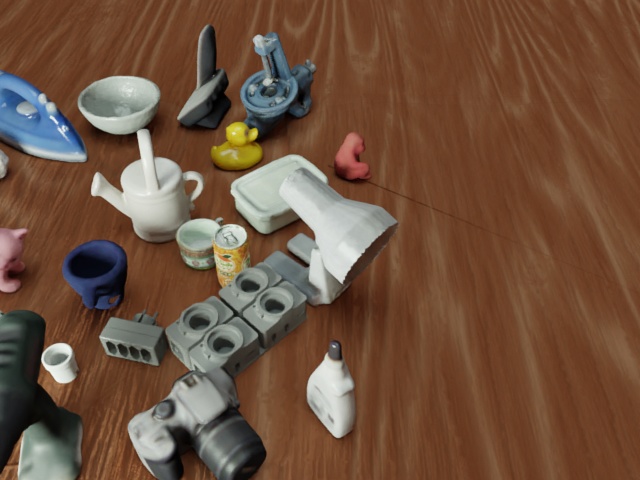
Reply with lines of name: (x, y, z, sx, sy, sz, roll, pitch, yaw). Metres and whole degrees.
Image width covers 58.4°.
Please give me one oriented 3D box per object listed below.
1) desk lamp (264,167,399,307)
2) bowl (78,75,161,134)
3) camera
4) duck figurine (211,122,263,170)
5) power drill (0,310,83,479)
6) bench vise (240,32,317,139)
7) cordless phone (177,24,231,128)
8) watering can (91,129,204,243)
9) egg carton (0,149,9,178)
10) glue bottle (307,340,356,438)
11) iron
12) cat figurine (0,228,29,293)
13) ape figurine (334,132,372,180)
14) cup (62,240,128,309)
desk lamp: (0.008, 0.003, 0.866, 0.202, 0.214, 0.118, 33, 54, 26)
bowl: (-0.415, -0.273, 1.207, 0.167, 0.075, 0.167, 1, 46, -1)
camera: (-0.143, 0.242, 0.709, 0.143, 0.101, 0.136, -33, 56, -29)
duck figurine: (-0.166, -0.192, 1.133, 0.105, 0.086, 0.077, -14, 48, -15)
power drill: (-0.340, 0.206, 0.660, 0.076, 0.208, 0.229, -10, 47, -11)
bench vise: (-0.091, -0.345, 1.190, 0.121, 0.220, 0.207, 16, 48, 13)
cordless phone: (-0.250, -0.344, 1.206, 0.094, 0.185, 0.147, 7, 46, 5)
watering can: (-0.286, -0.093, 0.958, 0.173, 0.194, 0.100, -28, 53, -26)
egg carton: (-0.670, -0.144, 1.075, 0.150, 0.069, 0.107, 12, 47, 9)
glue bottle: (0.017, 0.181, 0.725, 0.037, 0.173, 0.078, -27, 53, -25)
iron: (-0.570, -0.259, 1.141, 0.257, 0.141, 0.119, 25, 50, 20)
cat figurine: (-0.514, 0.023, 0.889, 0.128, 0.118, 0.067, -6, 47, -8)
ape figurine: (0.066, -0.168, 1.116, 0.076, 0.092, 0.078, 1, 46, -1)
cup: (-0.332, 0.071, 0.868, 0.092, 0.095, 0.117, -5, 47, -7)
